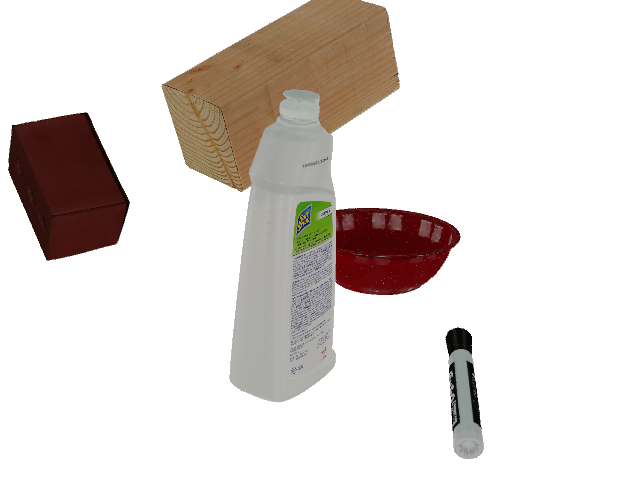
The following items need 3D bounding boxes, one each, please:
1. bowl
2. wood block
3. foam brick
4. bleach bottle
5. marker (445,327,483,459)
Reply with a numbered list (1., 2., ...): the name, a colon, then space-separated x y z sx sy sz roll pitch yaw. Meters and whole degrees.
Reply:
1. bowl: 0.060 0.014 1.086 0.162 0.055 0.162 1 18 -1
2. wood block: -0.032 -0.144 1.001 0.205 0.091 0.090 -36 41 -28
3. foam brick: -0.166 -0.035 0.699 0.051 0.078 0.053 -16 -27 -29
4. bleach bottle: -0.022 0.001 0.869 0.068 0.251 0.102 18 25 26
5. marker: 0.096 0.099 0.719 0.020 0.020 0.121 0 32 4
